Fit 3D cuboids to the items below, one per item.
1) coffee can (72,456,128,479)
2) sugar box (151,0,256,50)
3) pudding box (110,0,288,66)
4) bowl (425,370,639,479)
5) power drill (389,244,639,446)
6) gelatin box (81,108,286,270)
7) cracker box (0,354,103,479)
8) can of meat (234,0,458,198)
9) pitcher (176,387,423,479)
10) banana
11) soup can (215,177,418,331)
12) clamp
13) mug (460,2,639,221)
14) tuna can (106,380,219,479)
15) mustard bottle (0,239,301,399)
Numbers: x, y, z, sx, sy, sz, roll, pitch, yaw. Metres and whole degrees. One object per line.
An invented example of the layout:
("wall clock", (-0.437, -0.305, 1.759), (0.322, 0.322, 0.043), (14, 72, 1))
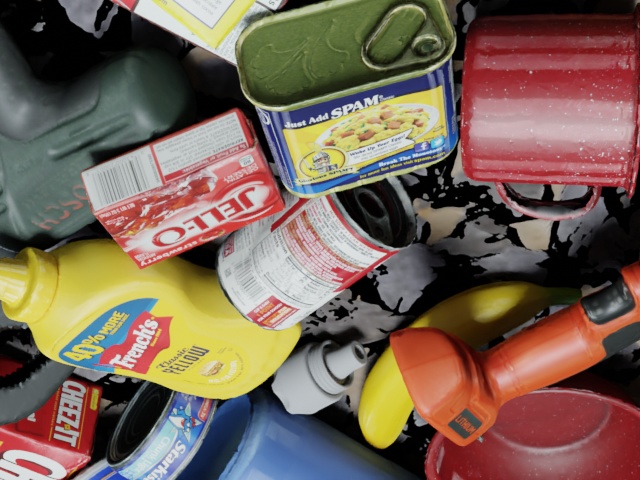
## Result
("coffee can", (-0.124, 0.230, 0.758), (0.140, 0.102, 0.103), (49, 131, 16))
("sugar box", (-0.025, -0.177, 0.439), (0.093, 0.048, 0.176), (36, 105, -21))
("pudding box", (-0.062, -0.146, 0.510), (0.113, 0.039, 0.090), (25, 128, -17))
("bowl", (0.151, 0.133, 0.712), (0.162, 0.055, 0.162), (4, 131, 5))
("power drill", (0.136, 0.043, 0.571), (0.188, 0.057, 0.184), (-24, 152, 10))
("gelatin box", (-0.068, -0.025, 0.553), (0.089, 0.030, 0.073), (-22, 155, 0))
("cracker box", (-0.287, 0.139, 0.755), (0.213, 0.072, 0.164), (23, 131, -22))
("can of meat", (0.018, -0.071, 0.529), (0.102, 0.057, 0.084), (-15, 148, 2))
("pitcher", (0.024, 0.209, 0.743), (0.242, 0.145, 0.149), (35, 132, -17))
("banana", (0.076, 0.079, 0.688), (0.069, 0.037, 0.198), (33, 128, -20))
("soup can", (-0.004, 0.001, 0.610), (0.068, 0.068, 0.102), (37, 127, -22))
("clamp", (-0.234, 0.093, 0.667), (0.209, 0.036, 0.164), (-13, 109, -27))
("mug", (0.113, -0.059, 0.527), (0.081, 0.093, 0.117), (3, 131, 12))
("tuna can", (-0.107, 0.125, 0.723), (0.033, 0.086, 0.086), (36, 126, -20))
("mustard bottle", (-0.109, 0.043, 0.628), (0.191, 0.058, 0.096), (21, 134, -39))
